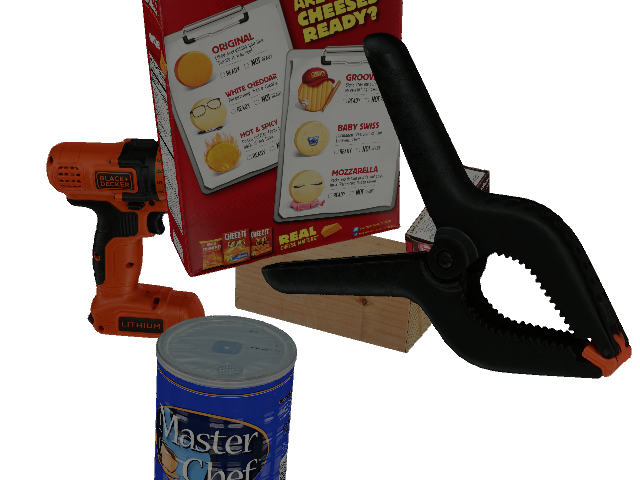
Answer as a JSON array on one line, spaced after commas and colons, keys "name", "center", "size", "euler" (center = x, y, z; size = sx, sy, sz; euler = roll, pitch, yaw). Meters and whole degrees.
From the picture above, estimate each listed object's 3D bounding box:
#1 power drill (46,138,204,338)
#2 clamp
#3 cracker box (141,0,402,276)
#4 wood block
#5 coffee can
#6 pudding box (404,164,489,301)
[{"name": "power drill", "center": [-0.147, -0.003, 0.966], "size": [0.184, 0.188, 0.057], "euler": [4, 27, 8]}, {"name": "clamp", "center": [0.072, -0.004, 0.564], "size": [0.210, 0.165, 0.036], "euler": [29, 25, 25]}, {"name": "cracker box", "center": [-0.030, -0.096, 0.731], "size": [0.164, 0.214, 0.072], "euler": [-13, 32, -17]}, {"name": "wood block", "center": [0.017, 0.044, 1.174], "size": [0.206, 0.091, 0.090], "euler": [13, 25, 22]}, {"name": "coffee can", "center": [-0.073, 0.141, 0.800], "size": [0.103, 0.140, 0.103], "euler": [4, 21, -2]}, {"name": "pudding box", "center": [0.121, -0.004, 1.002], "size": [0.039, 0.090, 0.113], "euler": [18, 50, 24]}]
